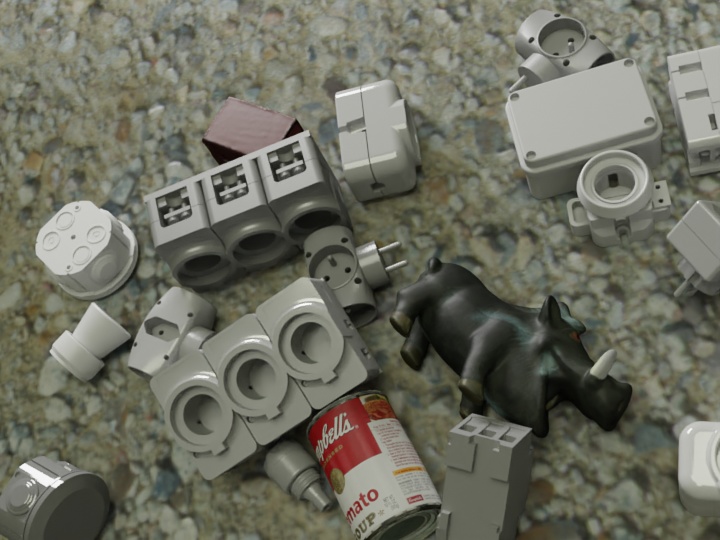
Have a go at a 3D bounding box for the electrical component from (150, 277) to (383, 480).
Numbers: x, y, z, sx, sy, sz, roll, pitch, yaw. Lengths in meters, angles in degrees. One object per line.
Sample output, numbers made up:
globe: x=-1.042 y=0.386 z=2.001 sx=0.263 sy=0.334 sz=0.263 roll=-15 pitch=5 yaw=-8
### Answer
electrical component: x=-0.073 y=0.082 z=0.822 sx=0.150 sy=0.062 sz=0.089 roll=-34 pitch=81 yaw=9

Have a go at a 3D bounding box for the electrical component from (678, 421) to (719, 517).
electrical component: x=0.263 y=0.133 z=0.719 sx=0.095 sy=0.059 sz=0.053 roll=0 pitch=64 yaw=18

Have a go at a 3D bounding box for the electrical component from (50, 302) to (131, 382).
electrical component: x=-0.231 y=0.062 z=0.922 sx=0.045 sy=0.045 sz=0.055 roll=37 pitch=80 yaw=29

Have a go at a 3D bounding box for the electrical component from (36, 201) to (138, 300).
electrical component: x=-0.245 y=-0.018 z=0.964 sx=0.080 sy=0.051 sz=0.080 roll=-7 pitch=62 yaw=14

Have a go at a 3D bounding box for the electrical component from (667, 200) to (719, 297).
electrical component: x=0.260 y=-0.007 z=0.789 sx=0.047 sy=0.083 sz=0.075 roll=55 pitch=127 yaw=31

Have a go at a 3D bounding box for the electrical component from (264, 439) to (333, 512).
electrical component: x=-0.044 y=0.159 z=0.819 sx=0.035 sy=0.035 sz=0.061 roll=-43 pitch=62 yaw=-7

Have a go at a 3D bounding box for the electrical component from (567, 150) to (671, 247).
electrical component: x=0.200 y=-0.057 z=0.838 sx=0.078 sy=0.057 sz=0.058 roll=-11 pitch=61 yaw=12

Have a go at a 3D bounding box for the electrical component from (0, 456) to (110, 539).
electrical component: x=-0.240 y=0.189 z=0.841 sx=0.051 sy=0.080 sz=0.080 roll=19 pitch=71 yaw=31

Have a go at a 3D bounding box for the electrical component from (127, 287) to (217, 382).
electrical component: x=-0.142 y=0.063 z=0.894 sx=0.079 sy=0.043 sz=0.077 roll=19 pitch=71 yaw=25

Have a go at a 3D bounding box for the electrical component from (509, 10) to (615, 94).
electrical component: x=0.162 y=-0.173 z=0.917 sx=0.079 sy=0.044 sz=0.077 roll=-44 pitch=60 yaw=-7

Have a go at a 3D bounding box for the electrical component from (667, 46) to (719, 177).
electrical component: x=0.281 y=-0.127 z=0.852 sx=0.056 sy=0.050 sz=0.089 roll=-11 pitch=61 yaw=13

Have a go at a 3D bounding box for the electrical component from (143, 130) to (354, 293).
electrical component: x=-0.091 y=-0.043 z=0.905 sx=0.150 sy=0.089 sz=0.061 roll=-21 pitch=60 yaw=7

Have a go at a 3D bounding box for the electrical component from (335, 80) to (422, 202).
electrical component: x=0.017 y=-0.113 z=0.927 sx=0.059 sy=0.053 sz=0.095 roll=-13 pitch=61 yaw=11

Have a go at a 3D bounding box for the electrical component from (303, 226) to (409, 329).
electrical component: x=0.000 y=0.000 z=0.880 sx=0.079 sy=0.044 sz=0.077 roll=-22 pitch=60 yaw=6

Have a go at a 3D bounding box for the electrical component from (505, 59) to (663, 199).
electrical component: x=0.182 y=-0.115 z=0.873 sx=0.113 sy=0.057 sz=0.078 roll=-15 pitch=60 yaw=10
